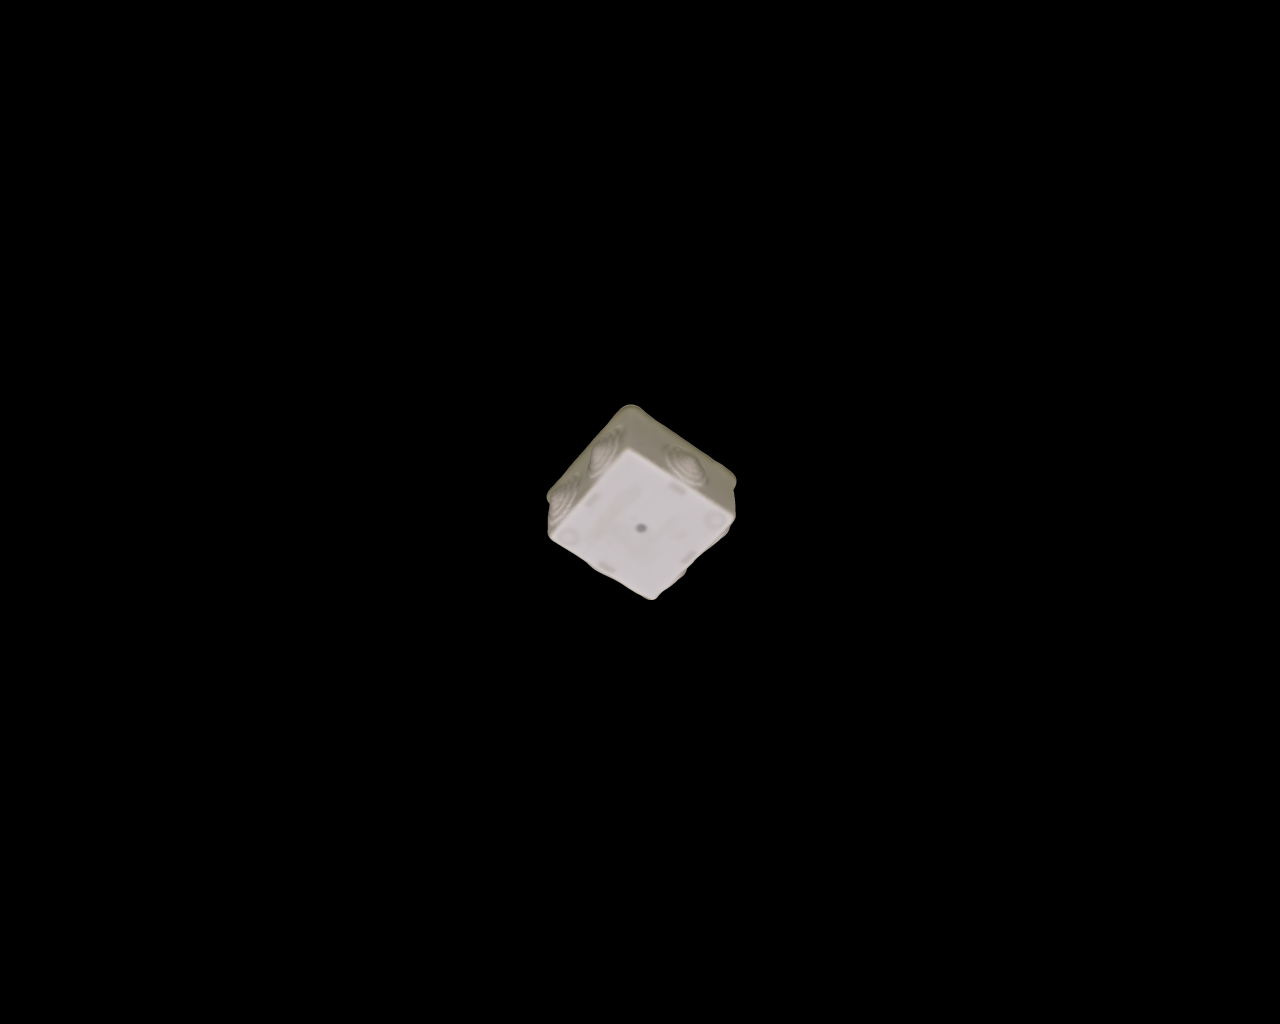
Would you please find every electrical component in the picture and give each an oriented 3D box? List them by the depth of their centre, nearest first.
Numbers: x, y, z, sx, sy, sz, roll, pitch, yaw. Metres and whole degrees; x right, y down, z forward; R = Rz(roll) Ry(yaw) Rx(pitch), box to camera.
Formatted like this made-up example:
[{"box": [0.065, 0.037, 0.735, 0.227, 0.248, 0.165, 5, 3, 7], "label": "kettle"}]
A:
[{"box": [0.001, -0.003, 0.650, 0.099, 0.099, 0.048, 33, 28, -20], "label": "electrical component"}]
